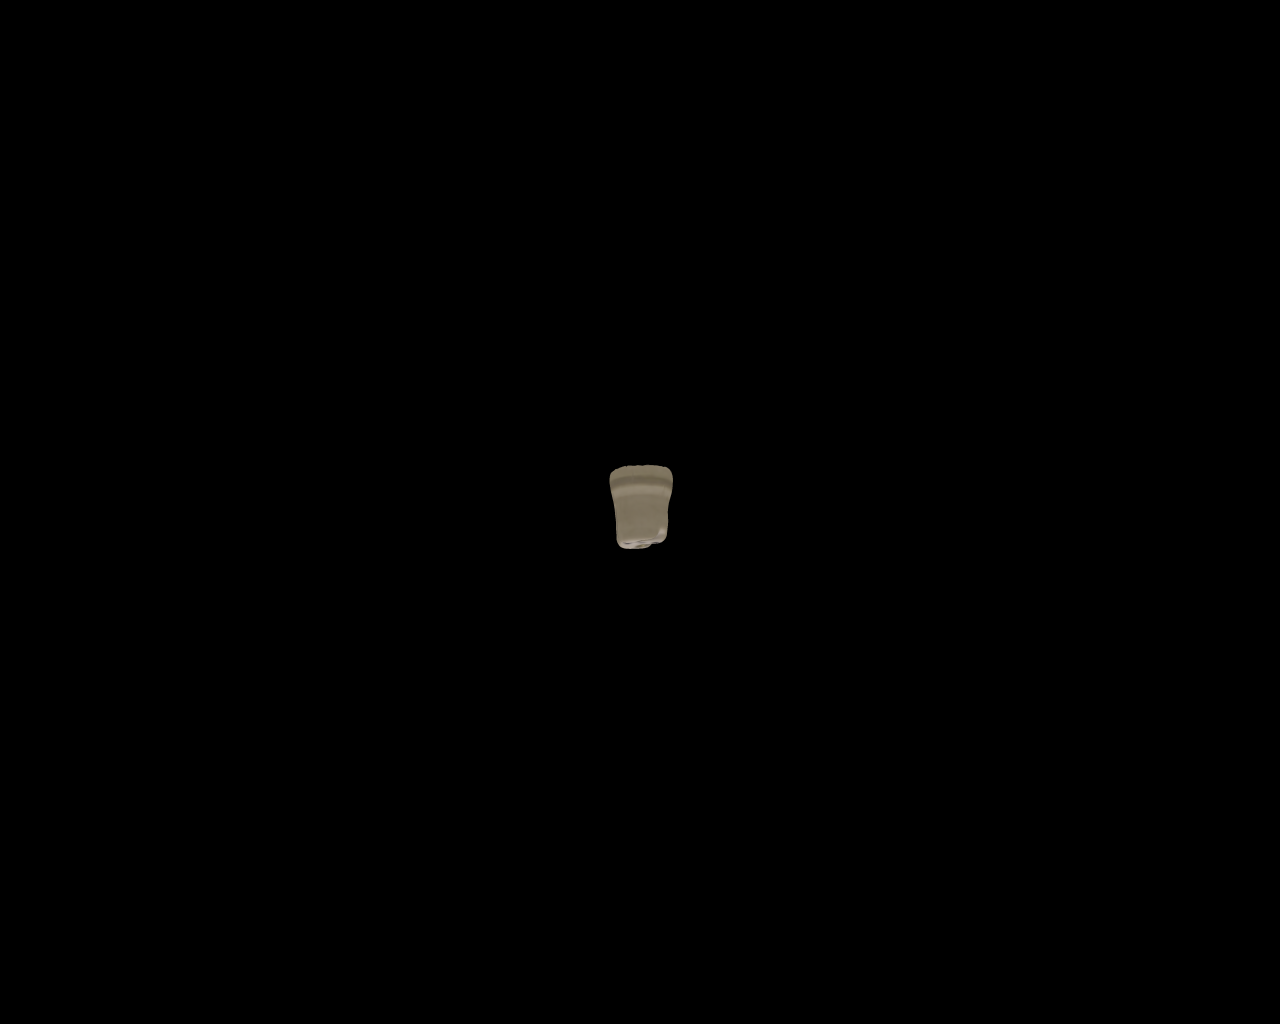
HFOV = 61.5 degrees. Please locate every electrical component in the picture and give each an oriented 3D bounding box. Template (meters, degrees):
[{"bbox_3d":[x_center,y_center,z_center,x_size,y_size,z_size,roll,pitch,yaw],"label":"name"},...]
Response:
[{"bbox_3d":[0.001,-0.003,0.650,0.040,0.046,0.040,0,-13,0],"label":"electrical component"}]
